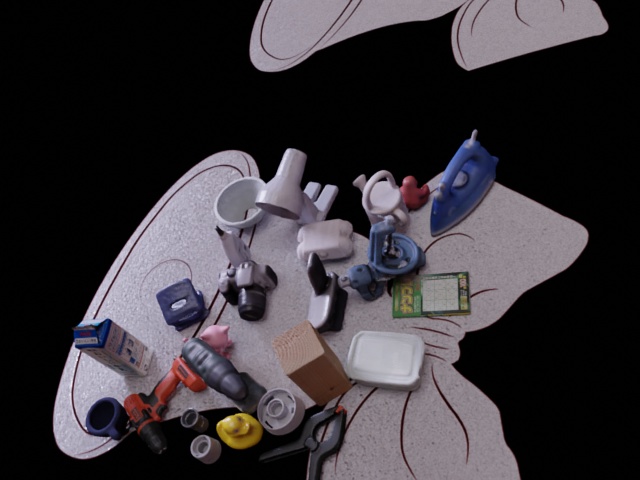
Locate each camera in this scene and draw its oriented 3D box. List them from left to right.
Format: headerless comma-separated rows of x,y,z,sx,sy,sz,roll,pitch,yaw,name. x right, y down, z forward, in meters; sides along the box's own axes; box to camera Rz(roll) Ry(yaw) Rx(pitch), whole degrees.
-0.189,0.131,1.445,0.143,0.101,0.137,-11,54,14,camera

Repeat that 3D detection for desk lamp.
-0.062,-0.122,1.495,0.117,0.214,0.203,12,63,28,desk lamp

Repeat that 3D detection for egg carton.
0.014,0.005,1.471,0.150,0.070,0.107,-9,55,15,egg carton

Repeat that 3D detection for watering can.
0.148,-0.098,1.409,0.172,0.194,0.101,18,66,30,watering can

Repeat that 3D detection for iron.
0.333,-0.142,1.401,0.118,0.142,0.258,25,69,33,iron

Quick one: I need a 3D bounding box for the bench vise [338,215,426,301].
0.137,0.046,1.300,0.207,0.220,0.121,-43,53,-10,bench vise

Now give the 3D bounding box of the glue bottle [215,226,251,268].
-0.231,0.013,1.495,0.037,0.173,0.078,-12,54,14,glue bottle

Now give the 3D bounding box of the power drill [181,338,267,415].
-0.201,0.308,1.260,0.228,0.209,0.076,29,71,34,power drill

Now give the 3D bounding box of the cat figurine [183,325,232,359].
-0.268,0.246,1.386,0.127,0.118,0.067,-7,55,17,cat figurine

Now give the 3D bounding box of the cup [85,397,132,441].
-0.483,0.438,1.354,0.092,0.095,0.117,-44,53,-11,cup

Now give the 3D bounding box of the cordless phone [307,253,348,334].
-0.007,0.124,1.325,0.094,0.185,0.147,-5,56,19,cordless phone

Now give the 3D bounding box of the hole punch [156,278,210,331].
-0.358,0.168,1.491,0.108,0.091,0.101,-27,52,2,hole punch

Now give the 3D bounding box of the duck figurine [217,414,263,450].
-0.187,0.414,1.261,0.104,0.086,0.077,0,58,22,duck figurine

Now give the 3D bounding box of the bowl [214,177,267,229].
-0.209,-0.093,1.621,0.167,0.075,0.167,-10,54,15,bowl

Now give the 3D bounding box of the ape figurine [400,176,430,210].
0.236,-0.128,1.461,0.077,0.092,0.076,15,64,29,ape figurine
